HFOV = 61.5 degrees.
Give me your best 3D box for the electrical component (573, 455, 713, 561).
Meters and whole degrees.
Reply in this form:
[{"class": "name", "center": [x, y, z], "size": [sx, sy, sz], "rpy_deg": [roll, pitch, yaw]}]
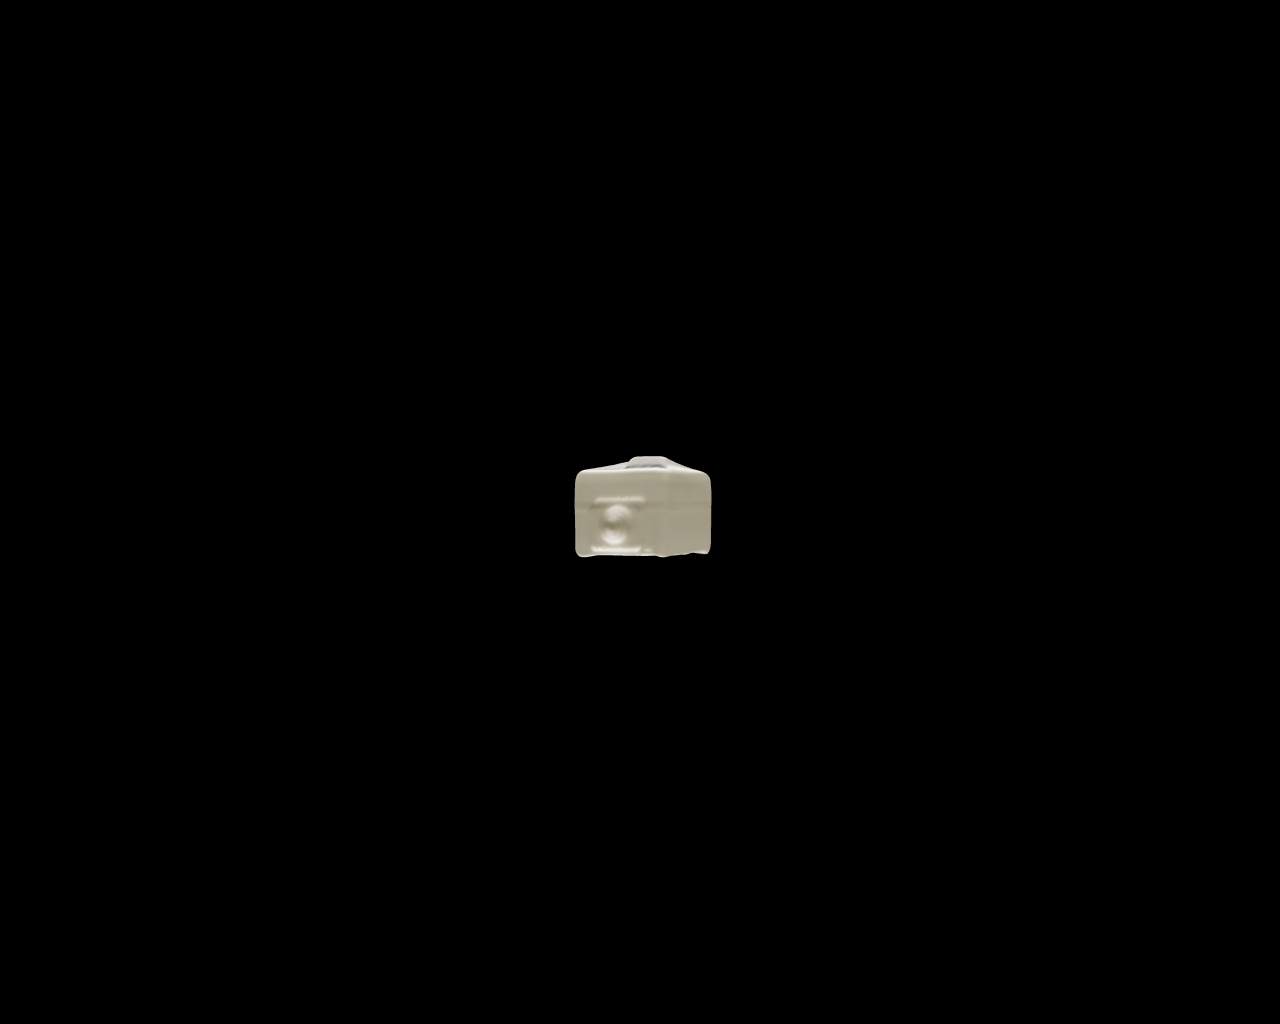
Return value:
[{"class": "electrical component", "center": [0.001, -0.003, 0.650], "size": [0.062, 0.061, 0.096], "rpy_deg": [0, 0, 24]}]
